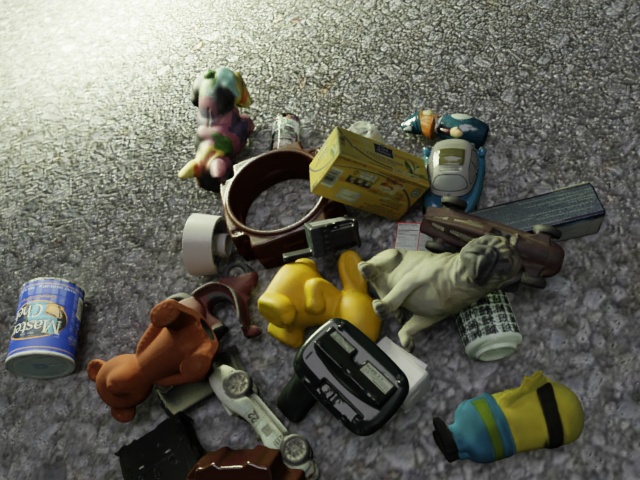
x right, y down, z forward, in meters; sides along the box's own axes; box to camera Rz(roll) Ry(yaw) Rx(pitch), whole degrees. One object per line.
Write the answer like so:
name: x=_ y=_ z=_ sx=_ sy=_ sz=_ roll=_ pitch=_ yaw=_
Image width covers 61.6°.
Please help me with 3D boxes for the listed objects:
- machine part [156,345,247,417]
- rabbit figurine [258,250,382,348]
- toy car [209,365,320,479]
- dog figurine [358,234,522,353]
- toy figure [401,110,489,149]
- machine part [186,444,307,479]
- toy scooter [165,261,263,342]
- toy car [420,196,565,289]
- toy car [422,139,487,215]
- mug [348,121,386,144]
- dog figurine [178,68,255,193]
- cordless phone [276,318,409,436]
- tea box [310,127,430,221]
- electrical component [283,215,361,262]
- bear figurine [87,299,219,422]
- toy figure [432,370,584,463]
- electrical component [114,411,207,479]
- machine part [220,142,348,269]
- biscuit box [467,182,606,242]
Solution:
machine part: x=-0.177 y=0.223 z=0.819 sx=0.139 sy=0.039 sz=0.084 roll=-28 pitch=60 yaw=-5
rabbit figurine: x=0.018 y=0.100 z=0.804 sx=0.173 sy=0.121 sz=0.162 roll=18 pitch=49 yaw=27
toy car: x=-0.076 y=0.251 z=0.733 sx=0.056 sy=0.073 sz=0.202 roll=-41 pitch=68 yaw=-17
dog figurine: x=0.165 y=0.039 z=0.736 sx=0.190 sy=0.121 sz=0.172 roll=-33 pitch=41 yaw=11
toy figure: x=0.222 y=-0.202 z=0.967 sx=0.155 sy=0.064 sz=0.057 roll=18 pitch=82 yaw=21
machine part: x=-0.093 y=0.342 z=0.658 sx=0.179 sy=0.056 sz=0.179 roll=0 pitch=92 yaw=12
toy scooter: x=-0.165 y=0.123 z=0.859 sx=0.184 sy=0.075 sz=0.135 roll=-32 pitch=59 yaw=-10
toy car: x=0.244 y=0.000 z=0.767 sx=0.202 sy=0.053 sz=0.089 roll=21 pitch=87 yaw=13
toy car: x=0.214 y=-0.111 z=0.885 sx=0.109 sy=0.102 sz=0.161 roll=4 pitch=58 yaw=19
mug: x=0.071 y=-0.149 z=0.946 sx=0.109 sy=0.107 sz=0.081 roll=-40 pitch=55 yaw=-14
dog figurine: x=-0.201 y=-0.200 z=1.019 sx=0.109 sy=0.191 sz=0.219 roll=1 pitch=43 yaw=9
cordless phone: x=0.016 y=0.210 z=0.717 sx=0.147 sy=0.184 sz=0.089 roll=42 pitch=32 yaw=17
tea box: x=0.079 y=-0.103 z=0.866 sx=0.169 sy=0.098 sz=0.068 roll=16 pitch=48 yaw=-25
electrical component: x=-0.002 y=-0.002 z=0.825 sx=0.119 sy=0.075 sz=0.047 roll=-11 pitch=100 yaw=-4
bear figurine: x=-0.247 y=0.177 z=0.764 sx=0.196 sy=0.132 sz=0.120 roll=-30 pitch=83 yaw=-2
toy figure: x=0.236 y=0.231 z=0.673 sx=0.180 sy=0.082 sz=0.089 roll=-20 pitch=67 yaw=-3
electrical component: x=-0.212 y=0.327 z=0.749 sx=0.115 sy=0.058 sz=0.134 roll=-34 pitch=55 yaw=-5
machine part: x=-0.065 y=-0.065 z=0.943 sx=0.201 sy=0.087 sz=0.201 roll=-20 pitch=54 yaw=3
biscuit box: x=0.319 y=-0.026 z=0.825 sx=0.203 sy=0.059 sz=0.063 roll=-13 pitch=57 yaw=7
